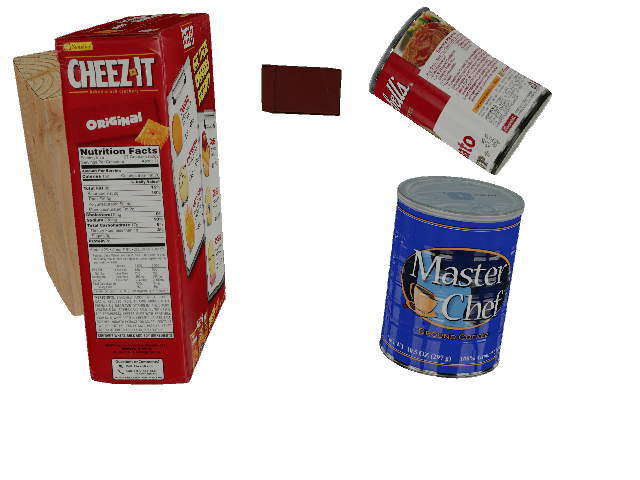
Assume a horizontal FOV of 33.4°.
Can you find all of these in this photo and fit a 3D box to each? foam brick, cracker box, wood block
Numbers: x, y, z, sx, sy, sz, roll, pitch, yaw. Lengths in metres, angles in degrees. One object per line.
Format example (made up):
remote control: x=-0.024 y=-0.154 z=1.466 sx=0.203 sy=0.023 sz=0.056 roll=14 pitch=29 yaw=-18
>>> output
foam brick: x=-0.021 y=-0.164 z=1.163 sx=0.078 sy=0.051 sz=0.053 roll=0 pitch=11 yaw=-17
cracker box: x=-0.111 y=-0.034 z=0.698 sx=0.072 sy=0.214 sz=0.164 roll=-2 pitch=15 yaw=4
wood block: x=-0.193 y=-0.052 z=0.905 sx=0.090 sy=0.206 sz=0.090 roll=-16 pitch=36 yaw=-23

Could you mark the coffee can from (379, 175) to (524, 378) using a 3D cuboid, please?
coffee can: x=0.107 y=0.028 z=0.880 sx=0.103 sy=0.140 sz=0.103 roll=5 pitch=19 yaw=-2

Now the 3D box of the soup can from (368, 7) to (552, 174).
soup can: x=0.093 y=-0.099 z=0.708 sx=0.102 sy=0.068 sz=0.068 roll=36 pitch=6 yaw=9
